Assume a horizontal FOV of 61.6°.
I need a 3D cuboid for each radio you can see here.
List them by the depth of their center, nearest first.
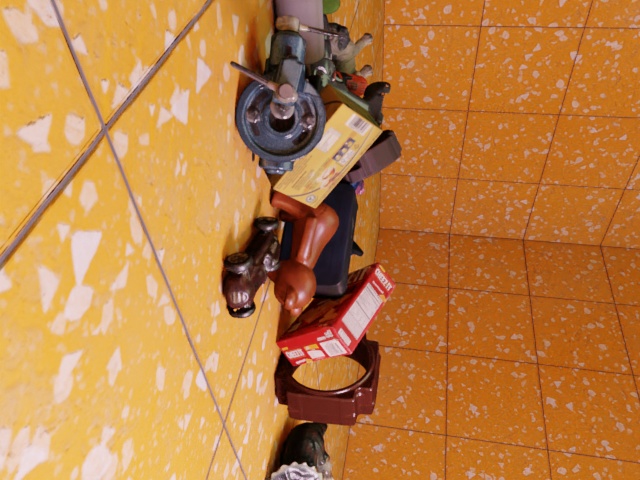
[{"bbox_3d":[-0.002,-0.003,1.047,0.073,0.131,0.229,67,29,-64],"label":"radio"}]

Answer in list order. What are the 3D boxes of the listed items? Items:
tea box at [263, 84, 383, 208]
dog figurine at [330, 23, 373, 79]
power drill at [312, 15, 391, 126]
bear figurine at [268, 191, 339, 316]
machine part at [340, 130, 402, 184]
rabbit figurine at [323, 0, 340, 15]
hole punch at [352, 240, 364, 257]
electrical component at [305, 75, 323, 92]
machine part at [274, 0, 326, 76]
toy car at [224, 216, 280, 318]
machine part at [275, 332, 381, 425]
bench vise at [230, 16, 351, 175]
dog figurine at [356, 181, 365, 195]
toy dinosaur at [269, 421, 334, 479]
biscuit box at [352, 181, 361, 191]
[{"bbox_3d":[0.001,-0.141,0.833,0.098,0.169,0.068,25,28,-41],"label":"tea box"},{"bbox_3d":[0.032,-0.401,1.217,0.190,0.121,0.172,-38,130,-58],"label":"dog figurine"},{"bbox_3d":[0.045,-0.312,1.074,0.207,0.086,0.232,9,94,-44],"label":"power drill"},{"bbox_3d":[-0.048,0.023,0.935,0.196,0.132,0.120,-65,166,-9],"label":"bear figurine"},{"bbox_3d":[0.080,-0.173,1.117,0.056,0.179,0.179,64,22,-21],"label":"machine part"},{"bbox_3d":[-0.004,-0.465,0.925,0.170,0.121,0.159,-53,178,-11],"label":"rabbit figurine"},{"bbox_3d":[0.023,0.015,1.263,0.115,0.092,0.142,31,20,-50],"label":"hole punch"},{"bbox_3d":[-0.025,-0.250,0.961,0.119,0.075,0.047,27,68,-75],"label":"electrical component"},{"bbox_3d":[-0.033,-0.369,0.847,0.079,0.079,0.242,-75,166,-46],"label":"machine part"},{"bbox_3d":[-0.091,0.034,0.794,0.202,0.053,0.089,-62,153,-64],"label":"toy car"},{"bbox_3d":[0.019,0.268,1.100,0.201,0.201,0.087,-71,161,-53],"label":"machine part"},{"bbox_3d":[-0.044,-0.199,0.709,0.241,0.129,0.223,-130,-123,-82],"label":"bench vise"},{"bbox_3d":[0.055,-0.169,1.389,0.219,0.109,0.191,-30,125,-75],"label":"dog figurine"},{"bbox_3d":[-0.036,0.483,1.174,0.405,0.131,0.192,-80,171,-62],"label":"toy dinosaur"},{"bbox_3d":[0.027,-0.090,1.195,0.063,0.059,0.203,-33,-157,53],"label":"biscuit box"}]
